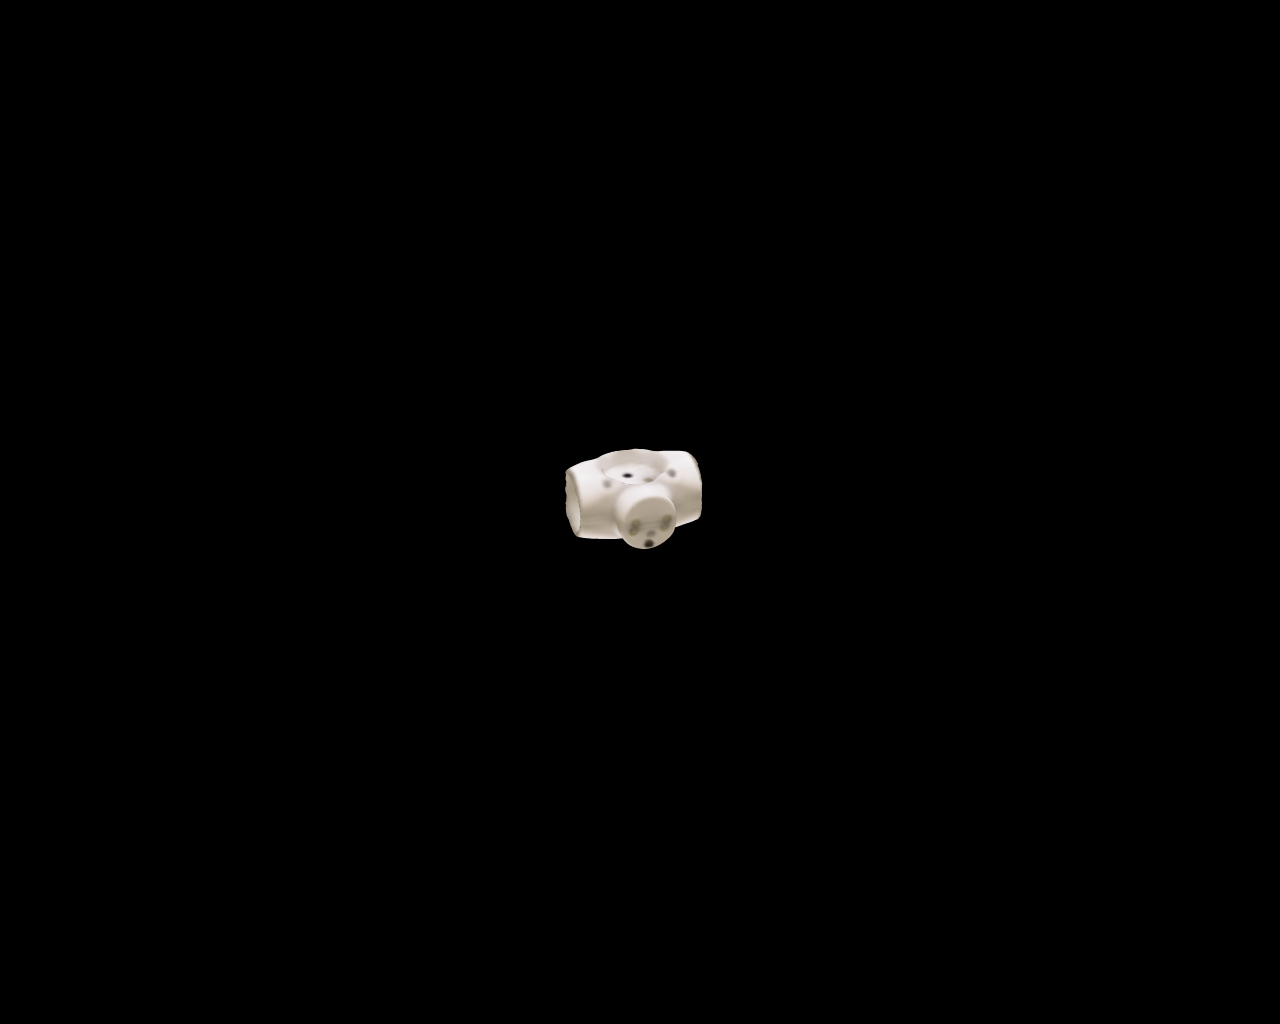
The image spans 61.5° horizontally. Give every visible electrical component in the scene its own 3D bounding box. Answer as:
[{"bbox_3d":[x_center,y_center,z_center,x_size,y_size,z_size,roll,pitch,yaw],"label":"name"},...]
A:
[{"bbox_3d":[0.001,-0.003,0.650,0.077,0.044,0.079,-8,32,-14],"label":"electrical component"}]
